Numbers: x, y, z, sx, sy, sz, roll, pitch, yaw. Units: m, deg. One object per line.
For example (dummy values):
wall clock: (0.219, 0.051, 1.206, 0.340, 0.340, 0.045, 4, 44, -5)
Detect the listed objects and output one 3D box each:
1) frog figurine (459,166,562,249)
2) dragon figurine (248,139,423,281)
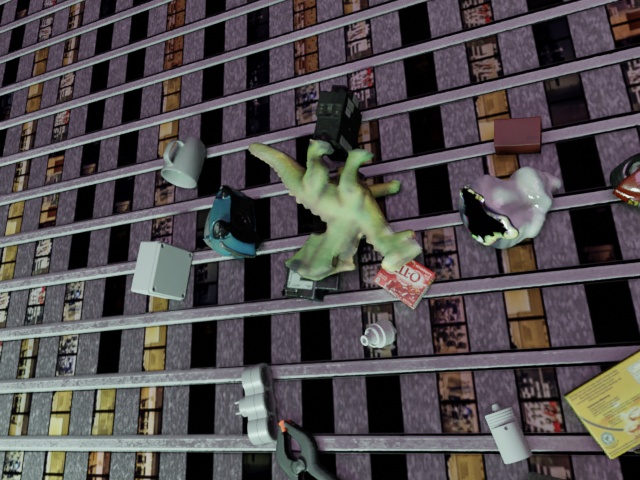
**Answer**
frog figurine: (0.320, -0.064, 0.871, 0.161, 0.120, 0.139, -31, 49, -27)
dragon figurine: (0.003, -0.048, 0.960, 0.412, 0.120, 0.246, 13, 74, 26)
